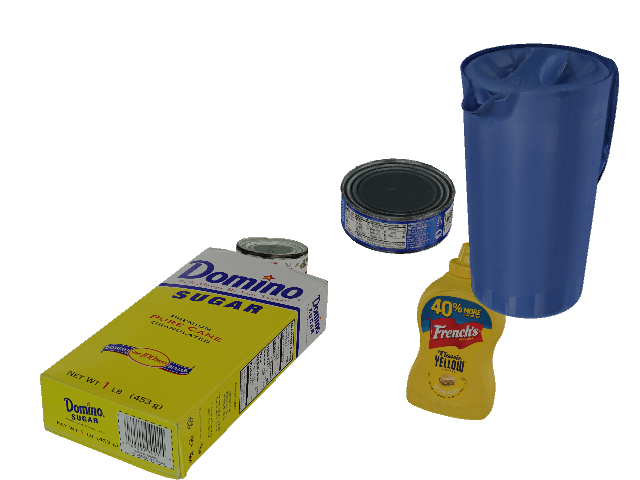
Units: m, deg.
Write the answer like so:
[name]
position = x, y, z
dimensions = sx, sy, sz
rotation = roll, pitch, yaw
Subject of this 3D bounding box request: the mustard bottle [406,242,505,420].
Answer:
[mustard bottle]
position = 0.153, 0.097, 1.176
dimensions = 0.096, 0.192, 0.058
rotation = 12, 15, 21

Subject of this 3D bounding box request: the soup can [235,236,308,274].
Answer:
[soup can]
position = -0.048, 0.053, 0.980
dimensions = 0.068, 0.102, 0.068
rotation = 5, 14, -1

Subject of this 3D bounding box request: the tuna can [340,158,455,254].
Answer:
[tuna can]
position = 0.058, -0.026, 0.806
dimensions = 0.086, 0.034, 0.086
rotation = 0, 34, 0

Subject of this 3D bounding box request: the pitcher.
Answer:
[pitcher]
position = 0.205, -0.057, 1.001
dimensions = 0.149, 0.243, 0.145
rotation = 1, 28, 7

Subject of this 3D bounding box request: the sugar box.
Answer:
[sugar box]
position = -0.074, 0.065, 0.639
dimensions = 0.093, 0.048, 0.176
rotation = 16, 33, 21
